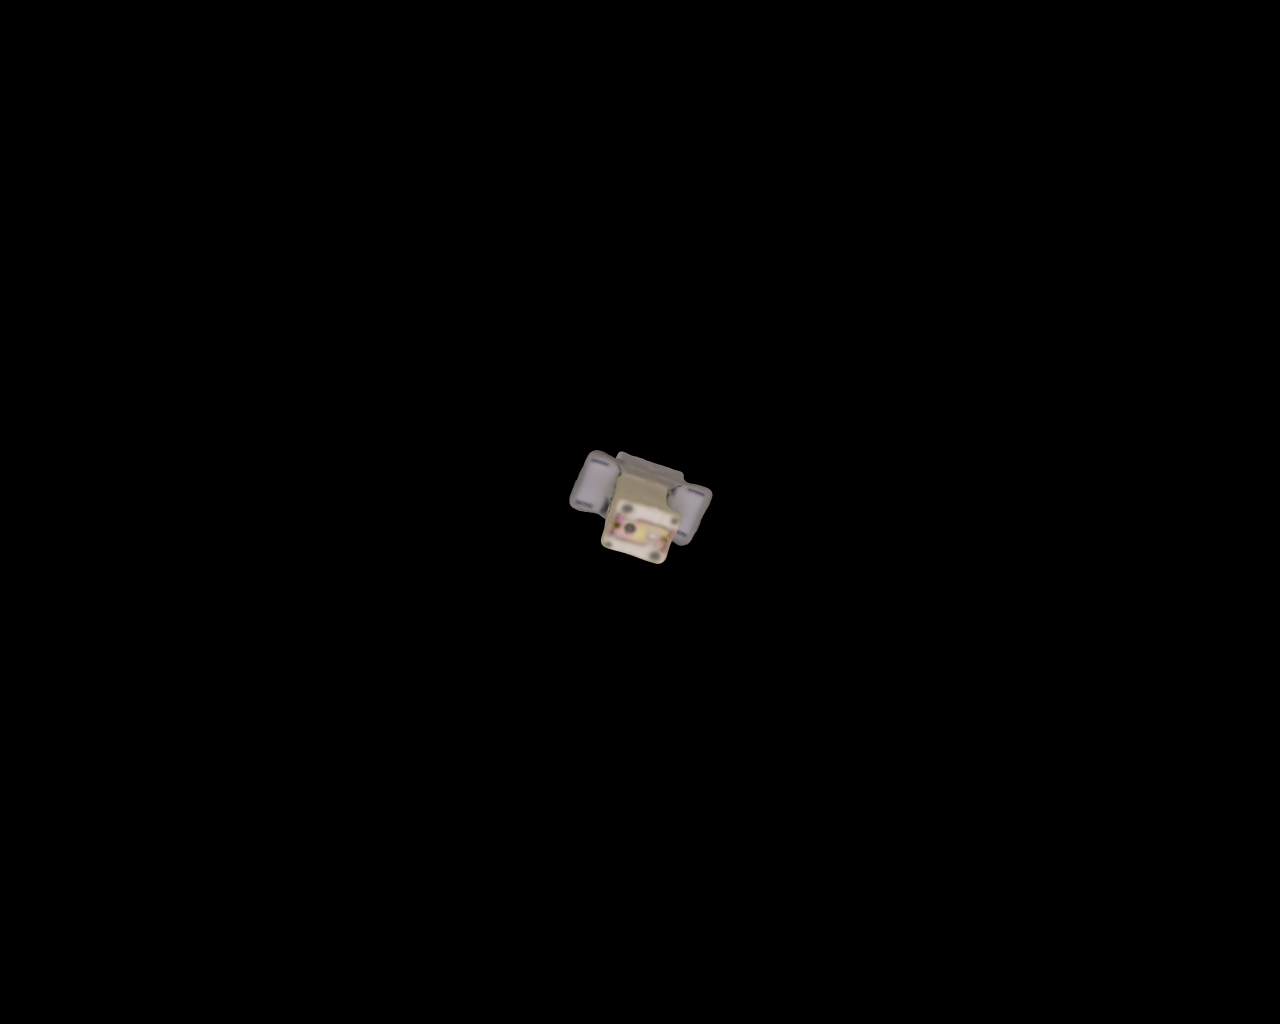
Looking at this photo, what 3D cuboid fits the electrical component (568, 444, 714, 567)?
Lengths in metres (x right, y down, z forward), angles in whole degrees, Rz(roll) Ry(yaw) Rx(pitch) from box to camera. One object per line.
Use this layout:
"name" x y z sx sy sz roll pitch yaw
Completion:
"electrical component" 0.001 -0.003 0.650 0.081 0.042 0.064 18 29 -10
